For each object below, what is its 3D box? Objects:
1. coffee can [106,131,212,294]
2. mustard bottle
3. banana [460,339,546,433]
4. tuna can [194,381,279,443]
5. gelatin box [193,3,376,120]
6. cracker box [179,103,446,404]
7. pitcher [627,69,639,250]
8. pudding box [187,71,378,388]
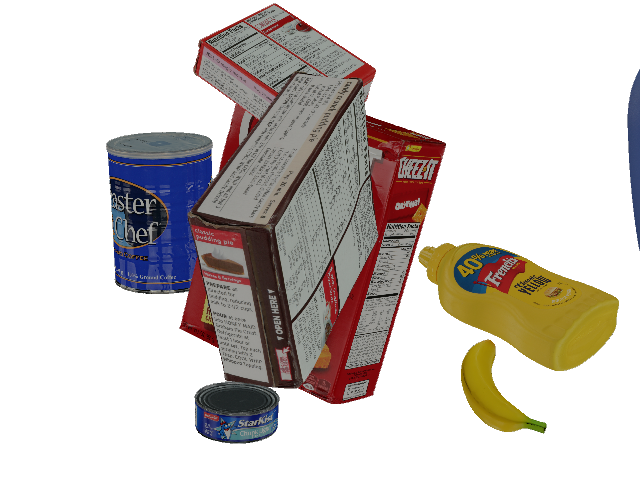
[{"bbox_3d":[-0.156,-0.029,1.056,0.103,0.140,0.103,0,16,0],"label":"coffee can"},{"bbox_3d":[0.166,0.048,0.972,0.096,0.058,0.192,-28,39,-34],"label":"mustard bottle"},{"bbox_3d":[0.202,0.174,1.270,0.069,0.037,0.198,9,24,-15],"label":"banana"},{"bbox_3d":[-0.085,0.173,1.079,0.086,0.034,0.086,2,13,-1],"label":"tuna can"},{"bbox_3d":[-0.023,-0.105,0.667,0.089,0.030,0.073,36,48,18],"label":"gelatin box"},{"bbox_3d":[-0.012,0.000,0.847,0.164,0.214,0.071,23,15,32],"label":"cracker box"},{"bbox_3d":[0.252,-0.018,0.603,0.149,0.243,0.144,-1,22,17],"label":"pitcher"},{"bbox_3d":[-0.011,-0.006,0.458,0.039,0.090,0.113,6,40,19],"label":"pudding box"}]
